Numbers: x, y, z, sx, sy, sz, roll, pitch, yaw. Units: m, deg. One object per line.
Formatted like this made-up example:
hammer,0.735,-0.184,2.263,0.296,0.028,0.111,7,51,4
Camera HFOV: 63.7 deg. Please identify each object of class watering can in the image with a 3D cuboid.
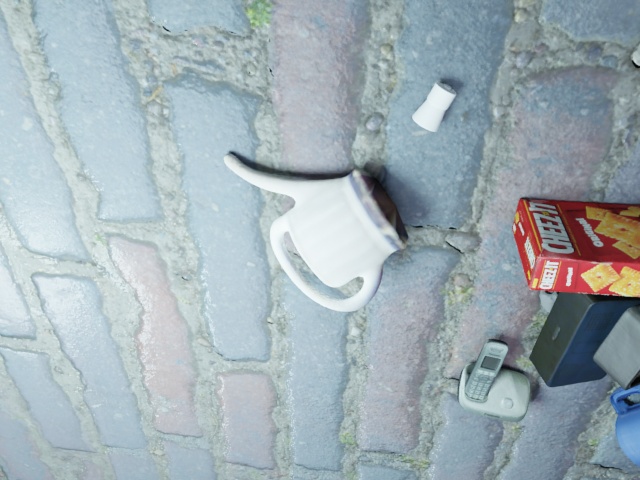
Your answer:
watering can,0.003,-0.044,0.865,0.223,0.105,0.346,-32,95,16
